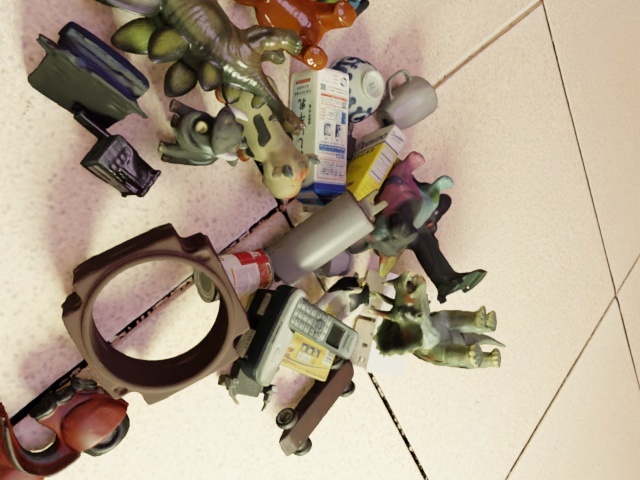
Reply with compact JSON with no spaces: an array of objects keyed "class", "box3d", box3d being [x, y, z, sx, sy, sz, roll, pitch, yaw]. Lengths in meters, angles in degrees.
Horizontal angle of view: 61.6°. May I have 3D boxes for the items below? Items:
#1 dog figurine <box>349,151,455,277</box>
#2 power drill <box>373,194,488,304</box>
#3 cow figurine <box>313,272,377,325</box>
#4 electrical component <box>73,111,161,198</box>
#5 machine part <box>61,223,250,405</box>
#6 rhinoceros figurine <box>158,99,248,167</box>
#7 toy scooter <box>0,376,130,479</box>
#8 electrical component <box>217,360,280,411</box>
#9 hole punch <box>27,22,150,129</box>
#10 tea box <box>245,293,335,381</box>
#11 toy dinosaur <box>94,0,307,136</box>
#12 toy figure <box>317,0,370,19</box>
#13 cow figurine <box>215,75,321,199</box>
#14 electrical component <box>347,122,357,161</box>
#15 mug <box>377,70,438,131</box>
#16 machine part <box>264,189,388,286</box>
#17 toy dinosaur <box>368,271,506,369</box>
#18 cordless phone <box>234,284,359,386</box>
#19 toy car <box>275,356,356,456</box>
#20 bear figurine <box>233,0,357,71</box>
[{"class":"dog figurine","box3d":[0.126,-0.043,0.956,0.108,0.192,0.219,40,72,-18]},{"class":"power drill","box3d":[0.230,0.010,1.050,0.232,0.086,0.207,-21,68,-31]},{"class":"cow figurine","box3d":[0.053,0.095,0.929,0.098,0.068,0.167,-50,168,16]},{"class":"electrical component","box3d":[-0.270,-0.107,0.687,0.119,0.075,0.048,45,65,-37]},{"class":"machine part","box3d":[-0.209,0.096,0.701,0.201,0.087,0.201,-27,112,-12]},{"class":"rhinoceros figurine","box3d":[-0.153,-0.132,0.714,0.112,0.190,0.073,18,84,-20]},{"class":"toy scooter","box3d":[-0.335,0.230,0.659,0.184,0.075,0.135,-34,113,-28]},{"class":"electrical component","box3d":[-0.111,0.226,0.860,0.102,0.045,0.078,32,74,-37]},{"class":"hole punch","box3d":[-0.273,-0.208,0.657,0.142,0.116,0.092,39,61,-35]},{"class":"tea box","box3d":[-0.051,0.159,0.890,0.169,0.068,0.098,34,71,-34]},{"class":"toy dinosaur","box3d":[-0.181,-0.315,0.688,0.198,0.105,0.471,-42,98,-25]},{"class":"toy figure","box3d":[0.002,-0.432,0.888,0.180,0.082,0.089,35,69,-38]},{"class":"cow figurine","box3d":[-0.074,-0.155,0.813,0.085,0.127,0.194,-27,107,-32]},{"class":"electrical component","box3d":[0.034,-0.173,0.969,0.063,0.021,0.094,20,81,-38]},{"class":"mug","box3d":[0.159,-0.263,1.031,0.107,0.081,0.109,-42,123,-20]},{"class":"machine part","box3d":[-0.002,-0.003,0.857,0.243,0.079,0.079,-34,121,9]},{"class":"toy dinosaur","box3d":[0.224,0.181,0.997,0.404,0.192,0.131,39,57,-56]},{"class":"cordless phone","box3d":[-0.029,0.161,0.805,0.184,0.089,0.146,34,71,-31]},{"class":"toy car","box3d":[-0.008,0.284,0.945,0.202,0.053,0.089,-45,130,-32]},{"class":"bear figurine","box3d":[-0.061,-0.364,0.811,0.195,0.132,0.120,35,91,-42]}]
